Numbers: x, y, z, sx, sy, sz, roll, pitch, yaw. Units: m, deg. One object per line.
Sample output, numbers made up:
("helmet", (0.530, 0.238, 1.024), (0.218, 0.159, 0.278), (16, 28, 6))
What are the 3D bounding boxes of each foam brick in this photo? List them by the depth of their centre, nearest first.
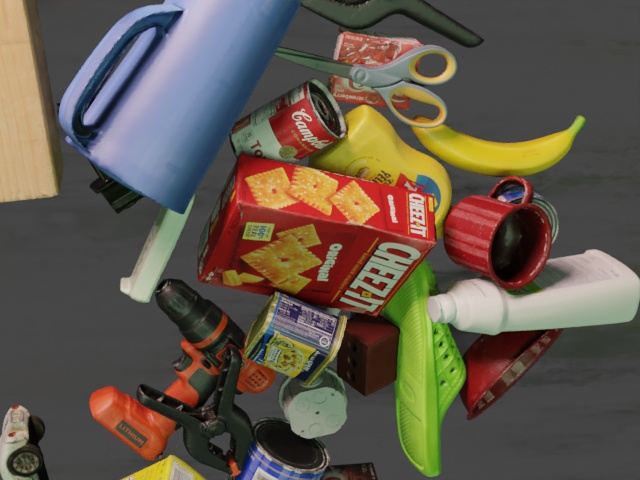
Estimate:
("foam brick", (0.054, 0.129, 1.223), (0.051, 0.053, 0.078), (-25, 131, -33))

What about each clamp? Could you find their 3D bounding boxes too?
("clamp", (0.071, -0.272, 1.067), (0.209, 0.036, 0.164), (-3, 115, -10))
("clamp", (-0.115, 0.194, 1.195), (0.120, 0.039, 0.171), (-27, 127, 5))

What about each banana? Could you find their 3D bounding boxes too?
("banana", (0.193, -0.103, 1.174), (0.197, 0.037, 0.069), (-2, 101, -11))

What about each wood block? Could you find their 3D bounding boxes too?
("wood block", (-0.308, -0.148, 1.025), (0.090, 0.090, 0.206), (-6, 117, -7))

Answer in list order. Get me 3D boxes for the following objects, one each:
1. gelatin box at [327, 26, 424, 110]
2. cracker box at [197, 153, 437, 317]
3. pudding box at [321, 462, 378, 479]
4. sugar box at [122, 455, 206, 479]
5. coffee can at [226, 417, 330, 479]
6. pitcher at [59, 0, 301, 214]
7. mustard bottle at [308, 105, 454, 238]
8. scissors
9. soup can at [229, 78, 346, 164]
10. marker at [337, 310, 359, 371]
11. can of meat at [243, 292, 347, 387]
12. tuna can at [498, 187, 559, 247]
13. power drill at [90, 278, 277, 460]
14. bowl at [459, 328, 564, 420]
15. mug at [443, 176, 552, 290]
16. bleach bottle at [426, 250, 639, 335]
("gelatin box", (0.057, -0.178, 1.112), (0.089, 0.030, 0.073), (7, 114, -14))
("cracker box", (-0.007, 0.001, 1.124), (0.213, 0.072, 0.164), (12, 145, -16))
("pudding box", (0.032, 0.324, 1.303), (0.090, 0.113, 0.039), (-2, 119, -10))
("sugar box", (-0.208, 0.322, 1.263), (0.176, 0.048, 0.093), (-32, 119, 26))
("coffee can", (-0.063, 0.299, 1.279), (0.102, 0.103, 0.140), (19, 110, -19))
("pitcher", (-0.130, -0.159, 1.008), (0.145, 0.149, 0.243), (32, 92, -6))
("mustard bottle", (0.085, -0.058, 1.158), (0.191, 0.058, 0.096), (36, 122, -25))
("scissors", (0.057, -0.182, 1.083), (0.201, 0.016, 0.096), (28, 106, -23))
("soup can", (-0.034, -0.112, 1.092), (0.102, 0.068, 0.068), (-27, 119, 23))
("marker", (0.040, 0.107, 1.253), (0.020, 0.020, 0.121), (7, 114, -14))
("can of meat", (-0.030, 0.107, 1.161), (0.084, 0.057, 0.102), (23, 144, -9))
("tuna can", (0.227, -0.017, 1.220), (0.086, 0.034, 0.086), (-4, 116, -9))
("power drill", (-0.169, 0.151, 1.212), (0.188, 0.057, 0.184), (-39, 116, 9))
("bowl", (0.212, 0.137, 1.252), (0.055, 0.162, 0.162), (45, 104, 18))
("mug", (0.190, -0.013, 1.141), (0.093, 0.082, 0.117), (18, 92, -37))
("bleach bottle", (0.229, 0.062, 1.188), (0.250, 0.103, 0.068), (-4, 113, -25))
